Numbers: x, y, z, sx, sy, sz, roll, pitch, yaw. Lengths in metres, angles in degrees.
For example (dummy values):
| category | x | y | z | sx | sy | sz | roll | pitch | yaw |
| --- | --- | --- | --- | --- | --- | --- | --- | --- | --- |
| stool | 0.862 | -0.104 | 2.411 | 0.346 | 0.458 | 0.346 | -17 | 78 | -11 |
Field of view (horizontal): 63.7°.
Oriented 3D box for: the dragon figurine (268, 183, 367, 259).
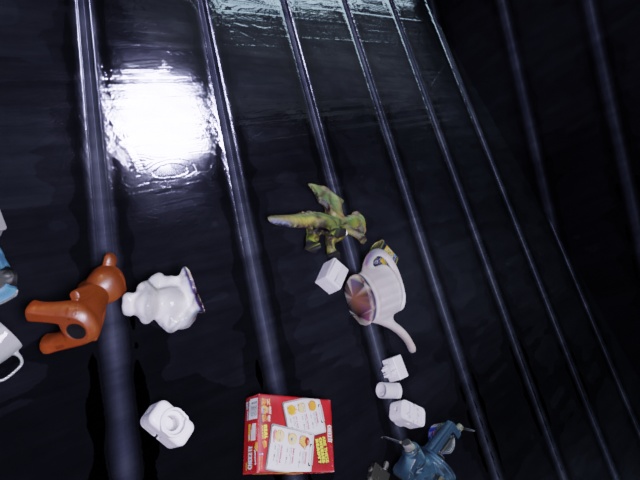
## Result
| category | x | y | z | sx | sy | sz | roll | pitch | yaw |
| --- | --- | --- | --- | --- | --- | --- | --- | --- | --- |
| dragon figurine | 0.005 | -0.080 | 1.593 | 0.407 | 0.120 | 0.249 | 23 | 36 | -33 |

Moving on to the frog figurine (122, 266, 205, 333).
| category | x | y | z | sx | sy | sz | roll | pitch | yaw |
| --- | --- | --- | --- | --- | --- | --- | --- | --- | --- |
| frog figurine | -0.350 | 0.142 | 1.137 | 0.160 | 0.122 | 0.137 | -19 | 92 | -20 |

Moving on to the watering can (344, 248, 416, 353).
| category | x | y | z | sx | sy | sz | roll | pitch | yaw |
| --- | --- | --- | --- | --- | --- | --- | --- | --- | --- |
| watering can | 0.192 | 0.201 | 1.568 | 0.226 | 0.103 | 0.349 | -13 | 86 | -42 |
